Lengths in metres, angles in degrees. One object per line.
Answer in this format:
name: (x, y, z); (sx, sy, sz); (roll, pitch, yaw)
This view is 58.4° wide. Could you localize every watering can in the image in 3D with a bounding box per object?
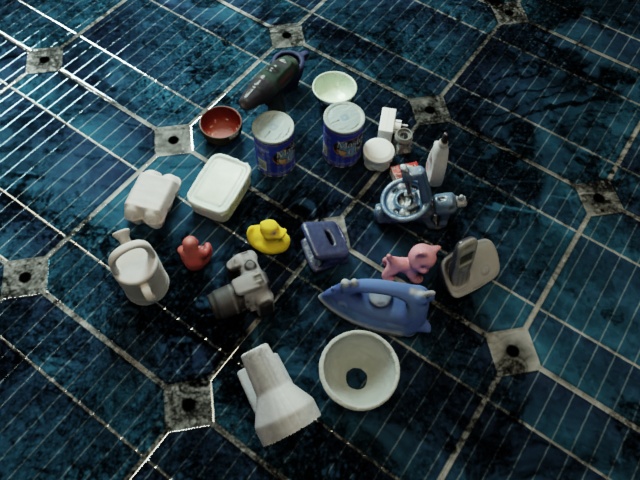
watering can: (-0.400, 0.054, 1.234); (0.172, 0.194, 0.101); (36, 66, 17)

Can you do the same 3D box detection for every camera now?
camera: (-0.183, 0.107, 1.264); (0.137, 0.101, 0.143); (-22, 63, -13)

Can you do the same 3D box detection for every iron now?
iron: (0.123, 0.122, 1.240); (0.258, 0.141, 0.118); (9, 61, 4)

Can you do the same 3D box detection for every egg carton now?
egg carton: (-0.406, -0.101, 1.392); (0.107, 0.069, 0.150); (13, 61, 6)

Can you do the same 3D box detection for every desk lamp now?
desk lamp: (-0.091, 0.295, 1.096); (0.118, 0.213, 0.203); (-25, 64, -14)

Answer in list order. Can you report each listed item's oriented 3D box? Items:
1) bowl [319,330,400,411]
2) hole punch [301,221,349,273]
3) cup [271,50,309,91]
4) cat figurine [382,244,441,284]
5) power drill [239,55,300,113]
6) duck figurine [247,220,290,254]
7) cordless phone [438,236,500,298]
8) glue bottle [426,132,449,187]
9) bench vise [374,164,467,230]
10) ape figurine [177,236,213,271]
bowl: (0.080, 0.277, 1.190); (0.167, 0.075, 0.167); (1, 61, -1)
hole punch: (0.012, 0.005, 1.332); (0.101, 0.091, 0.108); (-19, 63, -11)
cup: (-0.078, -0.470, 1.594); (0.118, 0.095, 0.091); (-38, 68, -20)
cat figurine: (0.208, 0.046, 1.299); (0.128, 0.118, 0.067); (1, 61, -1)
power drill: (-0.126, -0.352, 1.461); (0.075, 0.208, 0.230); (25, 63, 12)
duck figurine: (-0.122, -0.017, 1.344); (0.104, 0.086, 0.077); (15, 61, 7)
cordless phone: (0.341, 0.039, 1.268); (0.148, 0.185, 0.094); (-28, 65, -16)
glue bottle: (0.293, -0.208, 1.412); (0.037, 0.173, 0.078); (-3, 61, -3)
bench vise: (0.236, -0.114, 1.331); (0.207, 0.220, 0.121); (-15, 62, -9)
ape figurine: (-0.290, 0.023, 1.313); (0.077, 0.092, 0.076); (10, 61, 4)
